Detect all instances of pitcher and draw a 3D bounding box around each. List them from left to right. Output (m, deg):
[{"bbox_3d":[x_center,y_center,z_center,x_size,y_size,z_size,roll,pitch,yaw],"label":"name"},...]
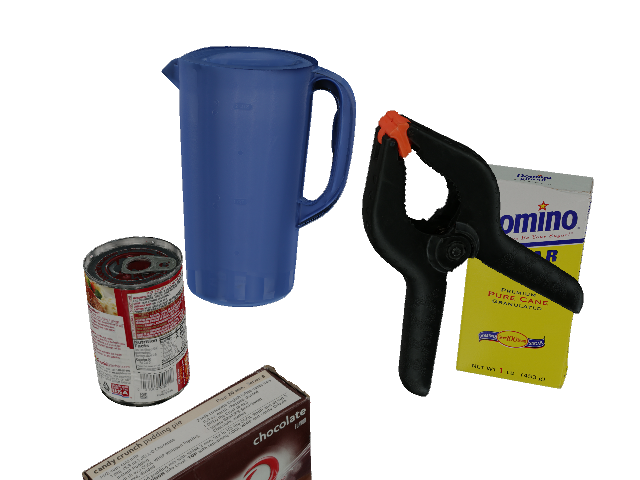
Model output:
[{"bbox_3d":[-0.064,-0.063,1.034,0.144,0.243,0.149,-10,23,-33],"label":"pitcher"}]

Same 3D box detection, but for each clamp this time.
[{"bbox_3d":[0.067,0.010,0.613,0.120,0.171,0.039,-39,22,-3],"label":"clamp"}]

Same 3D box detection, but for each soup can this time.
[{"bbox_3d":[-0.128,0.058,0.754,0.068,0.102,0.068,0,29,0],"label":"soup can"}]

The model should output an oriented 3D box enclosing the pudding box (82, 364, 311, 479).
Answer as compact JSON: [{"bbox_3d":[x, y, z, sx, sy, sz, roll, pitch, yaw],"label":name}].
[{"bbox_3d":[-0.056,0.125,0.524,0.113,0.090,0.039,-30,46,-33],"label":"pudding box"}]

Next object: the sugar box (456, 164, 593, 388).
[{"bbox_3d":[0.168,0.030,0.885,0.093,0.176,0.048,8,24,15],"label":"sugar box"}]
